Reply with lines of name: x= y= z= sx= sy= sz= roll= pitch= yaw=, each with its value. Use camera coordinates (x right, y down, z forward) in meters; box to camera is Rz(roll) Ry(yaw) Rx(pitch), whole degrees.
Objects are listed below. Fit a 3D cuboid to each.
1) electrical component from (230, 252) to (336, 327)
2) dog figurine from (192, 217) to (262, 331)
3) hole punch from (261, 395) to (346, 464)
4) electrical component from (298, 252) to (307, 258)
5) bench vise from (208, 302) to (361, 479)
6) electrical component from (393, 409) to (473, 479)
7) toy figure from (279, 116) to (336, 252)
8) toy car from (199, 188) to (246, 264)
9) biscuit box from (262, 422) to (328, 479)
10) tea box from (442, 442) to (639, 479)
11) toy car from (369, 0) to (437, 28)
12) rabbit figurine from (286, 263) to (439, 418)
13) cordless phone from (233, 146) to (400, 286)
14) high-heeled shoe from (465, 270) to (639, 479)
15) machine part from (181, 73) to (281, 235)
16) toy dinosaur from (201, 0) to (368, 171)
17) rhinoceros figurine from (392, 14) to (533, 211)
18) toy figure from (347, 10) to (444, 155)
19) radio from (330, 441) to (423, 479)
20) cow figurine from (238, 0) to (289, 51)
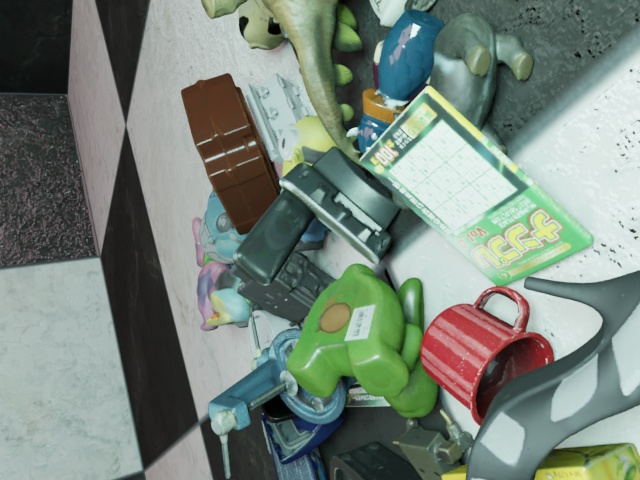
electrical component: x=-0.060 y=0.060 z=0.775 sx=0.115 sy=0.134 sz=0.058 roll=-45 pitch=15 yaw=55
dog figurine: x=-0.176 y=0.054 z=0.997 sx=0.191 sy=0.108 sz=0.219 roll=-30 pitch=68 yaw=58
hole punch: x=-0.031 y=0.244 z=0.776 sx=0.142 sy=0.116 sz=0.092 roll=-140 pitch=41 yaw=-62
electrical component: x=-0.068 y=0.017 z=0.823 sx=0.063 sy=0.094 sz=0.021 roll=-23 pitch=47 yaw=58
bench vise: x=-0.049 y=0.168 z=0.659 sx=0.224 sy=0.240 sz=0.128 roll=-1 pitch=103 yaw=40
electrical component: x=0.127 y=0.228 z=0.587 sx=0.078 sy=0.045 sz=0.102 roll=51 pitch=149 yaw=-2
toy figure: x=-0.010 y=-0.075 z=0.714 sx=0.082 sy=0.089 sz=0.179 roll=39 pitch=137 yaw=53
toy car: x=-0.161 y=-0.015 z=0.927 sx=0.103 sy=0.109 sz=0.162 roll=-43 pitch=48 yaw=13
biscuit box: x=-0.027 y=0.353 z=0.801 sx=0.059 sy=0.063 sz=0.203 roll=56 pitch=-171 yaw=-46
tea box: x=0.192 y=0.232 z=0.451 sx=0.169 sy=0.068 sz=0.098 roll=-44 pitch=58 yaw=53
toy car: x=0.103 y=-0.293 z=0.495 sx=0.201 sy=0.056 sz=0.073 roll=-56 pitch=50 yaw=49
rabbit figurine: x=0.063 y=0.116 z=0.569 sx=0.121 sy=0.170 sz=0.159 roll=-21 pitch=38 yaw=29
cordless phone: x=-0.001 y=-0.001 z=0.584 sx=0.146 sy=0.184 sz=0.089 roll=41 pitch=137 yaw=-8
high-heeled shoe: x=0.190 y=0.133 z=0.371 sx=0.145 sy=0.086 sz=0.248 roll=15 pitch=97 yaw=27
machine part: x=-0.123 y=-0.126 z=0.801 sx=0.200 sy=0.087 sz=0.202 roll=72 pitch=178 yaw=-51
toy dinosaur: x=-0.025 y=-0.295 z=0.569 sx=0.105 sy=0.198 sz=0.470 roll=11 pitch=112 yaw=59
rhinoceros figurine: x=0.115 y=-0.109 z=0.500 sx=0.112 sy=0.073 sz=0.190 roll=48 pitch=135 yaw=42
toy figure: x=0.080 y=-0.156 z=0.562 sx=0.064 sy=0.058 sz=0.154 roll=43 pitch=132 yaw=25
radio: x=0.098 y=0.340 z=0.625 sx=0.230 sy=0.073 sz=0.131 roll=9 pitch=105 yaw=58
cow figurine: x=-0.048 y=-0.309 z=0.720 sx=0.195 sy=0.085 sz=0.127 roll=-3 pitch=88 yaw=57
